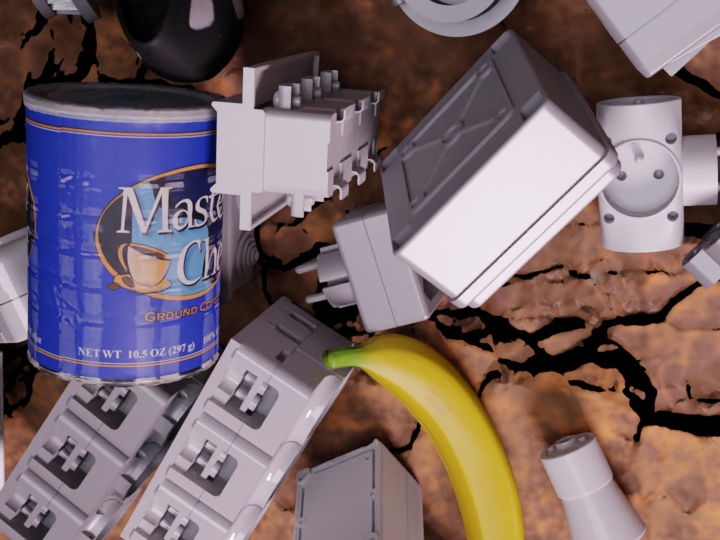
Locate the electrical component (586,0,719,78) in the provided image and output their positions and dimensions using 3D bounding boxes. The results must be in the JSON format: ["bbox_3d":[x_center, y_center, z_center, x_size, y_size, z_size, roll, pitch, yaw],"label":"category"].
[{"bbox_3d":[0.167,-0.142,0.529,0.096,0.062,0.061,-36,93,21],"label":"electrical component"}]

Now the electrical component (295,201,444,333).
[{"bbox_3d":[0.000,0.000,0.621,0.077,0.047,0.065,-15,100,19],"label":"electrical component"}]

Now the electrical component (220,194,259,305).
[{"bbox_3d":[-0.110,-0.032,0.642,0.100,0.048,0.099,6,106,14],"label":"electrical component"}]

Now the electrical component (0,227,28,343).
[{"bbox_3d":[-0.203,0.007,0.655,0.095,0.054,0.059,-8,107,63],"label":"electrical component"}]

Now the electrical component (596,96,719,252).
[{"bbox_3d":[0.165,-0.052,0.563,0.079,0.044,0.077,-1,104,16],"label":"electrical component"}]

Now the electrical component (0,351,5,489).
[{"bbox_3d":[-0.273,0.108,0.710,0.079,0.063,0.121,26,116,52],"label":"electrical component"}]

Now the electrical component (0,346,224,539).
[{"bbox_3d":[-0.154,0.104,0.668,0.062,0.089,0.150,38,111,3],"label":"electrical component"}]

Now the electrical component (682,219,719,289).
[{"bbox_3d":[0.216,-0.011,0.553,0.057,0.058,0.078,44,111,4],"label":"electrical component"}]

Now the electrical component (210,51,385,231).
[{"bbox_3d":[-0.028,-0.071,0.570,0.063,0.121,0.078,6,106,11],"label":"electrical component"}]

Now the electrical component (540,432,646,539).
[{"bbox_3d":[0.132,0.128,0.622,0.044,0.044,0.065,-24,92,20],"label":"electrical component"}]

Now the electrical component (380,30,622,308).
[{"bbox_3d":[0.067,-0.053,0.552,0.056,0.108,0.108,36,113,-21],"label":"electrical component"}]

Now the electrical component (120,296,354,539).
[{"bbox_3d":[-0.068,0.103,0.644,0.062,0.089,0.150,33,110,5],"label":"electrical component"}]

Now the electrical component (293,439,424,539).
[{"bbox_3d":[0.001,0.153,0.644,0.062,0.096,0.061,-26,124,20],"label":"electrical component"}]
